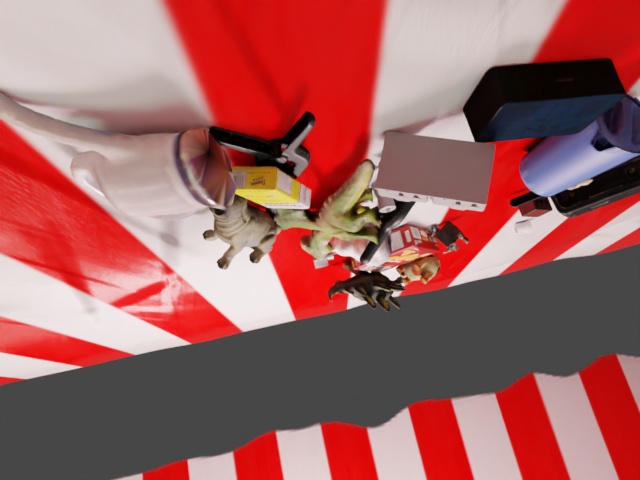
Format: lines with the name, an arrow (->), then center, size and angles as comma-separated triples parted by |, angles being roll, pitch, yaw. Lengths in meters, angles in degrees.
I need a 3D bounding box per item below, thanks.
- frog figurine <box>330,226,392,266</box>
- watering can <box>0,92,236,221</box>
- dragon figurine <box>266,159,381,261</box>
frog figurine -> 0.100, 0.020, 1.332 | 0.160, 0.121, 0.138 | -17, -166, -15
watering can -> -0.257, -0.107, 0.725 | 0.224, 0.106, 0.342 | -7, 157, 14
dragon figurine -> 0.003, -0.055, 1.096 | 0.242, 0.125, 0.402 | -6, 153, 5
